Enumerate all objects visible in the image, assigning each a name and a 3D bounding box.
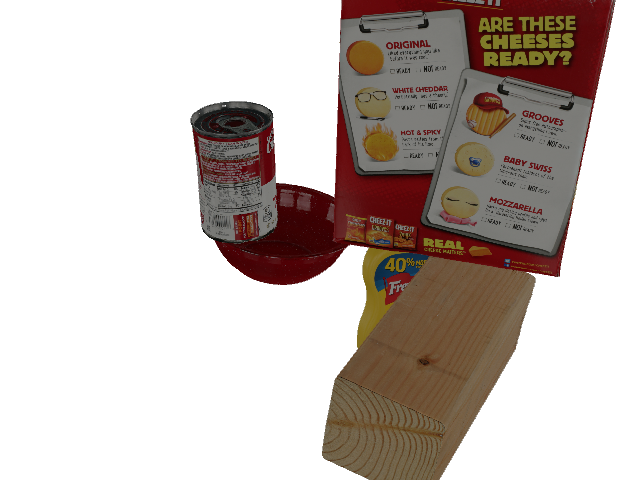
[{"bbox_3d":[-0.043,-0.001,1.106,0.162,0.055,0.162,5,30,-3],"label":"bowl"},{"bbox_3d":[-0.071,-0.057,0.895,0.068,0.102,0.068,-1,30,1],"label":"soup can"},{"bbox_3d":[0.091,0.098,0.861,0.091,0.090,0.205,22,38,19],"label":"wood block"},{"bbox_3d":[0.098,0.048,1.293,0.096,0.192,0.058,0,14,-13],"label":"mustard bottle"},{"bbox_3d":[0.097,-0.088,0.712,0.164,0.214,0.072,9,38,10],"label":"cracker box"}]
